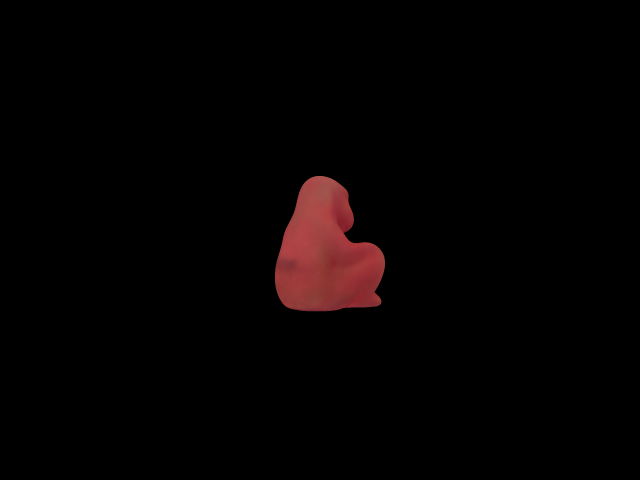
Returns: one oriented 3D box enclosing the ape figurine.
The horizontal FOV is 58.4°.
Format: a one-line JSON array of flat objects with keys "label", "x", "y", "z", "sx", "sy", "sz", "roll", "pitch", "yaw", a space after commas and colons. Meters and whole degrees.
[{"label": "ape figurine", "x": 0.004, "y": 0.001, "z": 0.400, "sx": 0.076, "sy": 0.092, "sz": 0.077, "roll": -2, "pitch": 4, "yaw": -30}]
